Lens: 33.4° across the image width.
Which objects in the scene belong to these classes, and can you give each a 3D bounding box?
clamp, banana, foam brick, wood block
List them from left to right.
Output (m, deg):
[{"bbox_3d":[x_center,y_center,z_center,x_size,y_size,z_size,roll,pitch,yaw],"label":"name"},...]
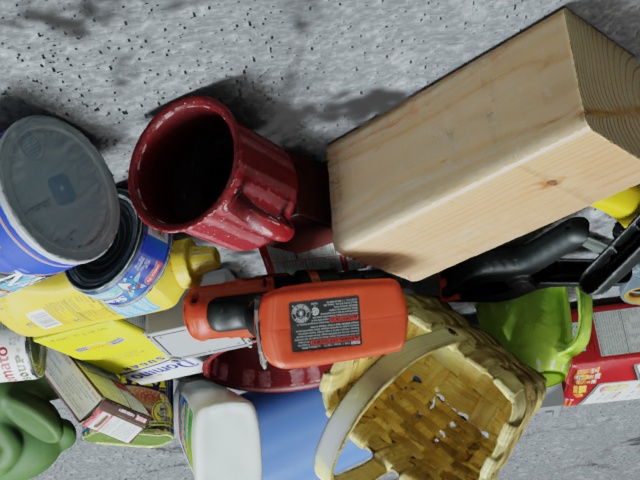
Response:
[{"bbox_3d":[-0.020,-0.027,0.786,0.051,0.053,0.078,-21,158,28],"label":"foam brick"},{"bbox_3d":[0.110,-0.055,0.719,0.090,0.090,0.207,21,145,-41],"label":"wood block"},{"bbox_3d":[0.192,0.029,0.965,0.172,0.039,0.120,-18,142,39],"label":"clamp"},{"bbox_3d":[0.211,-0.037,0.836,0.197,0.037,0.070,10,157,-29],"label":"banana"},{"bbox_3d":[0.266,-0.050,0.778,0.210,0.036,0.164,-27,136,11],"label":"clamp"}]

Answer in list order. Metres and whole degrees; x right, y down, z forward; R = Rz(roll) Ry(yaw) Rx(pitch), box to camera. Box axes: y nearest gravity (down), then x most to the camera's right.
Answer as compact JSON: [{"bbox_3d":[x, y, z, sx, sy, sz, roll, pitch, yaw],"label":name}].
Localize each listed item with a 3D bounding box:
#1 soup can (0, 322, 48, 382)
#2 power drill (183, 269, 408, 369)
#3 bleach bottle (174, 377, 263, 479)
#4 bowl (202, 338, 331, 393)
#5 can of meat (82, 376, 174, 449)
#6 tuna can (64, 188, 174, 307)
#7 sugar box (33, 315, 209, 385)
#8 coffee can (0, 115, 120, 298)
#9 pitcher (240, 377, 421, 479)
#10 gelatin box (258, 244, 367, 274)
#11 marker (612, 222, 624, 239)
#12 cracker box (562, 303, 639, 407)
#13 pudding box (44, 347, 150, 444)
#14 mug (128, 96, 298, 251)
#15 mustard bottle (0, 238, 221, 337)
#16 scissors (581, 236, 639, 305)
[{"bbox_3d":[-0.313,0.101,0.999,0.102,0.068,0.068,-5,155,0],"label":"soup can"},{"bbox_3d":[-0.001,0.054,0.815,0.184,0.057,0.188,-8,-178,-17],"label":"power drill"},{"bbox_3d":[-0.122,0.205,1.152,0.068,0.102,0.251,-2,179,-16],"label":"bleach bottle"},{"bbox_3d":[-0.037,0.101,1.060,0.162,0.055,0.162,-4,155,-2],"label":"bowl"},{"bbox_3d":[-0.208,0.177,1.157,0.101,0.084,0.058,11,150,-30],"label":"can of meat"},{"bbox_3d":[-0.153,0.005,0.803,0.086,0.086,0.033,-20,149,29],"label":"tuna can"},{"bbox_3d":[-0.185,0.095,1.032,0.093,0.048,0.176,-14,152,22],"label":"sugar box"},{"bbox_3d":[-0.223,-0.013,0.733,0.141,0.103,0.102,-21,150,31],"label":"coffee can"},{"bbox_3d":[0.010,0.196,1.201,0.144,0.149,0.243,31,138,-30],"label":"pitcher"},{"bbox_3d":[-0.006,0.001,0.886,0.089,0.030,0.073,-7,154,4],"label":"gelatin box"},{"bbox_3d":[0.302,0.005,0.959,0.120,0.020,0.020,17,147,-38],"label":"marker"},{"bbox_3d":[0.363,0.116,1.144,0.214,0.072,0.164,-8,155,5],"label":"cracker box"},{"bbox_3d":[-0.230,0.145,1.061,0.039,0.114,0.090,-49,148,-1],"label":"pudding box"},{"bbox_3d":[-0.060,-0.034,0.714,0.081,0.117,0.093,25,99,-54],"label":"mug"},{"bbox_3d":[-0.174,0.033,0.889,0.192,0.058,0.096,-11,148,14],"label":"mustard bottle"},{"bbox_3d":[0.287,0.031,1.015,0.201,0.016,0.096,12,152,-27],"label":"scissors"}]
